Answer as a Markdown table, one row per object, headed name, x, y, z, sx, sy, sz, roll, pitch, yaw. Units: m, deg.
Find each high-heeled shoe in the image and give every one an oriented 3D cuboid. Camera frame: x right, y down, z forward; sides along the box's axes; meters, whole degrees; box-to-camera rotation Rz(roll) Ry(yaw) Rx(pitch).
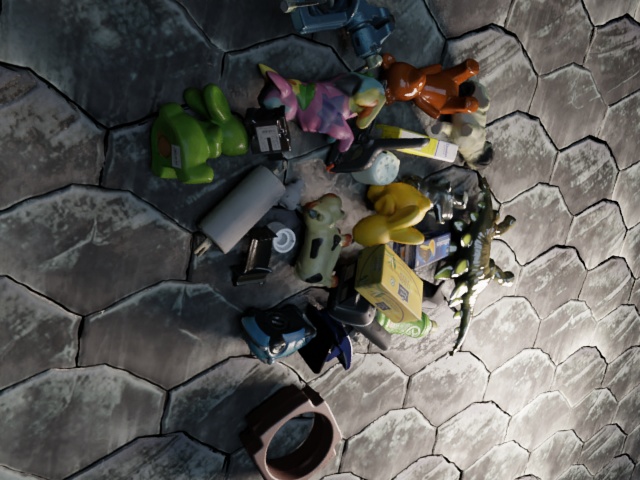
| name | x | y | z | sx | sy | sz | roll | pitch | yaw |
| --- | --- | --- | --- | --- | --- | --- | --- | --- | --- |
| high-heeled shoe | 0.188 | 0.119 | 1.299 | 0.249 | 0.145 | 0.086 | 8 | 59 | -9 |

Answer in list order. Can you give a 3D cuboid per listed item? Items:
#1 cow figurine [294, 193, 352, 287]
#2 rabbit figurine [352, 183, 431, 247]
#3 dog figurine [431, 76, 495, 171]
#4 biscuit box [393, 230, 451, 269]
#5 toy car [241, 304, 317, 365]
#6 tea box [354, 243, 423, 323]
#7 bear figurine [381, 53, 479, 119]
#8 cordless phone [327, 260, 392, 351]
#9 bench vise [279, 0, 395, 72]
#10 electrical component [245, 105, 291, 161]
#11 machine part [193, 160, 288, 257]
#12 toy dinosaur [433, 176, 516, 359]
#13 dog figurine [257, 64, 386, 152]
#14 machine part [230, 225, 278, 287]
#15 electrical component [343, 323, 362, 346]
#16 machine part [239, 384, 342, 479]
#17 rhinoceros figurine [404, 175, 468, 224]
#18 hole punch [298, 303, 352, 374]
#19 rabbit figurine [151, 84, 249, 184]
| name | x | y | z | sx | sy | sz | roll | pitch | yaw |
| --- | --- | --- | --- | --- | --- | --- | --- | --- | --- |
| cow figurine | -0.002 | -0.003 | 1.112 | 0.127 | 0.086 | 0.194 | 10 | 102 | -38 |
| rabbit figurine | 0.149 | -0.036 | 1.137 | 0.173 | 0.163 | 0.121 | -34 | 126 | -32 |
| dog figurine | 0.363 | -0.268 | 1.258 | 0.190 | 0.121 | 0.172 | 25 | 94 | -49 |
| biscuit box | 0.237 | 0.019 | 1.235 | 0.202 | 0.059 | 0.062 | -14 | 108 | -55 |
| toy car | -0.093 | 0.202 | 1.117 | 0.161 | 0.109 | 0.102 | -7 | 132 | -42 |
| tea box | 0.147 | 0.094 | 1.123 | 0.169 | 0.068 | 0.098 | 42 | 45 | -40 |
| bear figurine | 0.224 | -0.328 | 1.125 | 0.196 | 0.132 | 0.120 | 6 | 86 | -39 |
| cordless phone | 0.106 | 0.145 | 1.176 | 0.184 | 0.089 | 0.147 | 44 | 37 | -26 |
| bench vise | 0.027 | -0.403 | 0.965 | 0.240 | 0.129 | 0.223 | -28 | 112 | -42 |
| electrical component | -0.091 | -0.182 | 0.972 | 0.075 | 0.048 | 0.119 | -3 | 135 | 1 |
| machine part | -0.146 | -0.059 | 1.005 | 0.243 | 0.079 | 0.079 | -47 | 124 | -12 |
| toy dinosaur | 0.389 | 0.073 | 1.373 | 0.198 | 0.105 | 0.470 | -3 | 98 | -25 |
| dog figurine | -0.009 | -0.271 | 0.999 | 0.219 | 0.109 | 0.191 | 32 | 106 | -31 |
| machine part | -0.127 | 0.036 | 1.055 | 0.084 | 0.039 | 0.138 | 2 | 125 | -28 |
| electrical component | 0.068 | 0.197 | 1.214 | 0.078 | 0.102 | 0.045 | 36 | 85 | -8 |
| machine part | -0.064 | 0.442 | 1.212 | 0.201 | 0.087 | 0.200 | -34 | 121 | -21 |
| rhinoceros figurine | 0.265 | -0.097 | 1.260 | 0.190 | 0.073 | 0.112 | 14 | 87 | -33 |
| hole punch | 0.020 | 0.216 | 1.169 | 0.092 | 0.142 | 0.115 | 7 | 115 | -32 |
| rabbit figurine | -0.201 | -0.184 | 0.929 | 0.170 | 0.121 | 0.159 | -21 | 109 | -46 |
